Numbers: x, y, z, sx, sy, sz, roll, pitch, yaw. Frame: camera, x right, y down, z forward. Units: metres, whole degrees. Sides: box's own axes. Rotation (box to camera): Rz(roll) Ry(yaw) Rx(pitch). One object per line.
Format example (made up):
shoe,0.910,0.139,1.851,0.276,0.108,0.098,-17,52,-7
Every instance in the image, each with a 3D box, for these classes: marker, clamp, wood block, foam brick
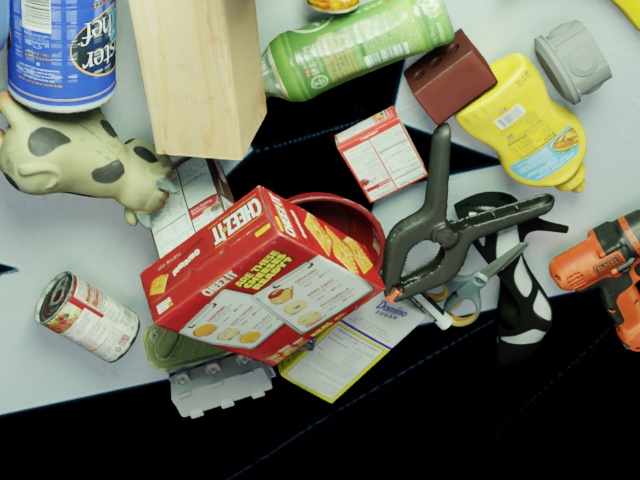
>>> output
marker,0.113,0.062,1.280,0.020,0.020,0.121,-40,106,21
clamp,0.130,-0.020,1.169,0.164,0.036,0.210,38,109,-22
wood block,-0.111,-0.186,0.969,0.090,0.090,0.206,5,129,12
foam brick,0.134,-0.168,1.102,0.078,0.053,0.051,-37,125,17

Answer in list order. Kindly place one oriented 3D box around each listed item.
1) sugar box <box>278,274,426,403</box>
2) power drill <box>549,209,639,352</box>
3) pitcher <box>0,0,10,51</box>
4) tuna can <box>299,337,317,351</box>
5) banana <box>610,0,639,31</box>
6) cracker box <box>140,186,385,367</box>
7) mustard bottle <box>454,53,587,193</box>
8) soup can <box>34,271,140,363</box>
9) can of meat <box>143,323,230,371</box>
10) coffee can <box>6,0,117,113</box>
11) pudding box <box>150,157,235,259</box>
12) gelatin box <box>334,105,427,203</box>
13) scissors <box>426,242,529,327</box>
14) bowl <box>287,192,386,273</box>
sugar box,0.036,0.119,1.317,0.093,0.048,0.176,32,113,-30
power drill,0.397,0.043,1.311,0.185,0.057,0.187,-30,124,18
pitcher,-0.351,-0.206,0.940,0.144,0.149,0.243,-10,133,-18
tuna can,-0.043,0.103,1.267,0.086,0.086,0.033,23,76,-25
banana,0.272,-0.256,1.066,0.197,0.037,0.070,11,122,-20
cracker box,-0.055,0.043,1.110,0.164,0.072,0.213,-36,147,18
mustard bottle,0.233,-0.111,1.159,0.096,0.058,0.191,-37,124,20
soup can,-0.266,0.090,1.228,0.069,0.068,0.102,-39,125,20
can of meat,-0.147,0.114,1.250,0.102,0.084,0.057,-15,87,3
coffee can,-0.238,-0.203,0.981,0.102,0.103,0.140,1,127,-10
pudding box,-0.136,-0.027,1.129,0.090,0.113,0.039,-31,145,15
gelatin box,0.067,-0.092,1.166,0.073,0.030,0.089,-26,127,10
scissors,0.167,0.038,1.240,0.096,0.016,0.202,27,145,7
bowl,-0.008,0.001,1.210,0.162,0.055,0.162,-5,128,-6
